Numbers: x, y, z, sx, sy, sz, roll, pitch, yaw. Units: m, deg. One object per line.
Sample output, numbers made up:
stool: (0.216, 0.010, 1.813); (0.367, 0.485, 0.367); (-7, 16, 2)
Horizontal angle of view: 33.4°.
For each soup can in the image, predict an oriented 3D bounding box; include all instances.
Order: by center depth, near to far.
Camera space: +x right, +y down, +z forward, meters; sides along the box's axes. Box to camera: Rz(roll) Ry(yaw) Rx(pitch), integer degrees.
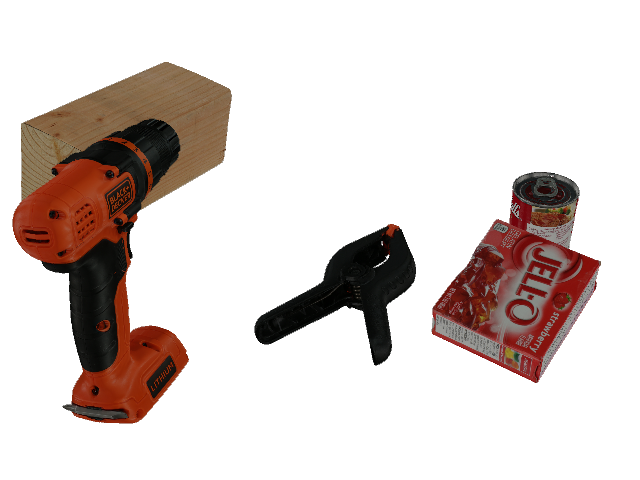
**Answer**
soup can: (0.232, -0.012, 1.122); (0.068, 0.102, 0.068); (-1, 34, 0)

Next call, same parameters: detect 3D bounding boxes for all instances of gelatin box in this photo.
gelatin box: (0.122, 0.035, 0.661); (0.073, 0.030, 0.089); (25, 56, 24)

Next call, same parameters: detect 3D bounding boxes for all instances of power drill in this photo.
power drill: (-0.142, 0.020, 0.763); (0.057, 0.188, 0.184); (3, 26, 21)

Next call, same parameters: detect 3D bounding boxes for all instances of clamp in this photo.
clamp: (0.038, 0.045, 0.896); (0.120, 0.039, 0.171); (19, 45, 31)

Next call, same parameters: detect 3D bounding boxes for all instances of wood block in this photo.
wood block: (-0.186, -0.094, 1.046); (0.090, 0.091, 0.205); (26, 36, 22)
